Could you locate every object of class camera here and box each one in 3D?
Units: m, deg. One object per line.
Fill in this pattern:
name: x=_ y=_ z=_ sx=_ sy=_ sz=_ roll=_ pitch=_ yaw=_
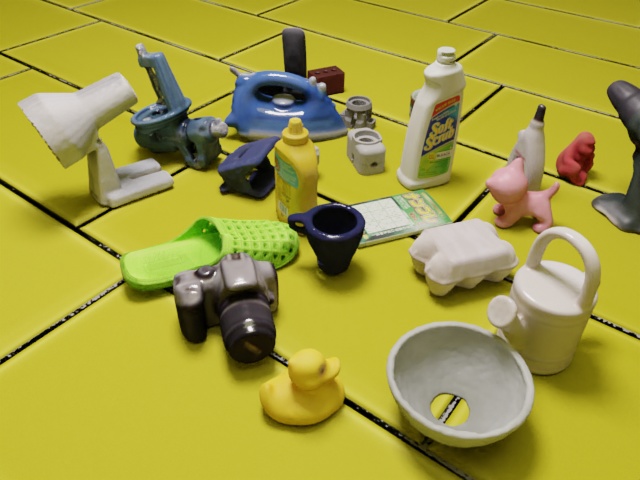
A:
camera: x=-0.118 y=0.090 z=0.757 sx=0.143 sy=0.101 sz=0.136 roll=-9 pitch=40 yaw=-12

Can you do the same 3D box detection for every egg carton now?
egg carton: x=0.216 y=0.025 z=0.869 sx=0.150 sy=0.069 sz=0.107 roll=-13 pitch=41 yaw=-16

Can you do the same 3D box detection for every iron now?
iron: x=-0.068 y=-0.288 z=1.188 sx=0.258 sy=0.141 sz=0.118 roll=2 pitch=39 yaw=2

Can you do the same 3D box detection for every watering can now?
watering can: x=0.285 y=0.074 z=0.713 sx=0.100 sy=0.194 sz=0.173 roll=28 pitch=46 yaw=29

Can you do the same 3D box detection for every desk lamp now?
desk lamp: x=-0.378 y=-0.168 z=0.978 sx=0.204 sy=0.214 sz=0.117 roll=-25 pitch=46 yaw=-28

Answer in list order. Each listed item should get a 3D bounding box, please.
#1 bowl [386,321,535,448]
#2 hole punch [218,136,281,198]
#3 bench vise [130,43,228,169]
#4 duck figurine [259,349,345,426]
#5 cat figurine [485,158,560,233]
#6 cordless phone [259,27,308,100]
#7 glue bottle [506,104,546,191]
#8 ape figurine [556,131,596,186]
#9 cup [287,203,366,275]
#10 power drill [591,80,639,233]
bowl: x=0.160 y=0.180 z=0.675 sx=0.167 sy=0.075 sz=0.167 roll=1 pitch=39 yaw=0
hole punch: x=-0.130 y=-0.141 z=1.047 sx=0.101 sy=0.091 sz=0.109 roll=14 pitch=41 yaw=15
bench vise: x=-0.267 y=-0.257 z=1.084 sx=0.207 sy=0.220 sz=0.121 roll=5 pitch=39 yaw=5
duck figurine: x=-0.021 y=0.166 z=0.678 sx=0.104 sy=0.086 sz=0.077 roll=-8 pitch=40 yaw=-10
cat figurine: x=0.336 y=-0.080 z=0.961 sx=0.127 sy=0.118 sz=0.067 roll=6 pitch=40 yaw=6
cordless phone: x=-0.093 y=-0.383 z=1.269 sx=0.147 sy=0.185 sz=0.094 roll=2 pitch=39 yaw=2
glue bottle: x=0.373 y=-0.162 z=1.018 sx=0.037 sy=0.173 sz=0.078 roll=-12 pitch=41 yaw=-15
ape figurine: x=0.492 y=-0.161 z=1.085 sx=0.078 sy=0.092 sz=0.076 roll=-15 pitch=42 yaw=-19
cup: x=0.008 y=0.003 z=0.871 sx=0.117 sy=0.095 sz=0.092 roll=8 pitch=40 yaw=8
power drill: x=0.534 y=-0.129 z=0.954 sx=0.076 sy=0.208 sz=0.229 roll=-13 pitch=41 yaw=-16
